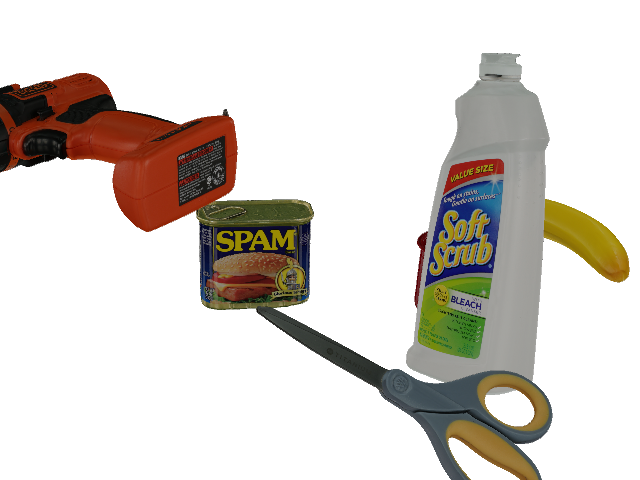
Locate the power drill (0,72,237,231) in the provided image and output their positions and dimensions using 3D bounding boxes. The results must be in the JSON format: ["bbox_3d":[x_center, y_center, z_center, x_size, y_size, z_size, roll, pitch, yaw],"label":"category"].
[{"bbox_3d":[-0.165,-0.061,0.715,0.188,0.057,0.184,18,32,29],"label":"power drill"}]

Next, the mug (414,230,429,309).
[{"bbox_3d":[0.163,0.043,1.208,0.117,0.081,0.093,6,25,0],"label":"mug"}]

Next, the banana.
[{"bbox_3d":[0.227,-0.007,1.024,0.069,0.037,0.198,-39,37,-24],"label":"banana"}]

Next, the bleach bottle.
[{"bbox_3d":[0.122,-0.016,0.814,0.067,0.251,0.103,-7,15,-40],"label":"bleach bottle"}]

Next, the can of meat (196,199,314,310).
[{"bbox_3d":[-0.058,0.012,0.940,0.102,0.084,0.057,-1,20,-8],"label":"can of meat"}]

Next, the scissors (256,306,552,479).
[{"bbox_3d":[0.063,0.082,0.652,0.096,0.202,0.016,-44,-6,-34],"label":"scissors"}]
